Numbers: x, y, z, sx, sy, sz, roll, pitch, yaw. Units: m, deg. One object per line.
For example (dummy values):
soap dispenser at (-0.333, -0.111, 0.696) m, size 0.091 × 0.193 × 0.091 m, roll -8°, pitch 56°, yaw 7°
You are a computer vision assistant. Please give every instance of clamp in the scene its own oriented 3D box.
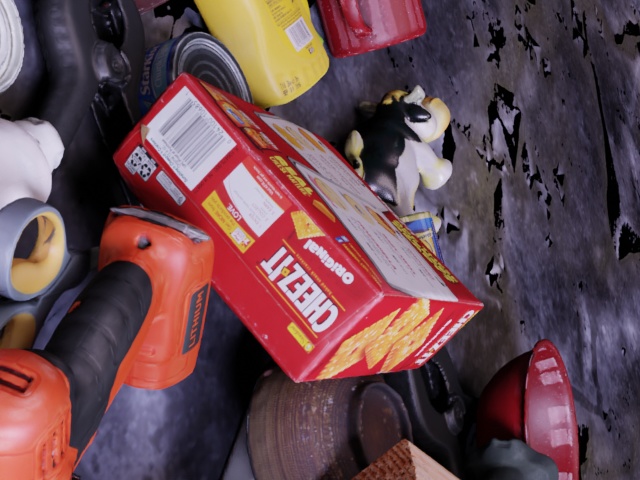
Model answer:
clamp at (0.097, 0.152, 0.858) m, size 0.210 × 0.036 × 0.164 m, roll 54°, pitch 36°, yaw -37°
clamp at (-0.122, -0.086, 0.606) m, size 0.120 × 0.039 × 0.171 m, roll 41°, pitch 47°, yaw -59°

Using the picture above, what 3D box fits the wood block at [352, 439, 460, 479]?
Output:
wood block at (0.088, 0.210, 0.571) m, size 0.206 × 0.091 × 0.090 m, roll 40°, pitch 18°, yaw -26°

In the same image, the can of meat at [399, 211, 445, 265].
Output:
can of meat at (0.043, 0.031, 0.769) m, size 0.102 × 0.057 × 0.084 m, roll -13°, pitch 85°, yaw -16°

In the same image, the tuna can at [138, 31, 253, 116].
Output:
tuna can at (-0.079, -0.088, 0.679) m, size 0.086 × 0.034 × 0.086 m, roll 30°, pitch 53°, yaw -50°

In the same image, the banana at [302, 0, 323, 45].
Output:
banana at (-0.041, -0.242, 0.808) m, size 0.069 × 0.037 × 0.198 m, roll -5°, pitch 82°, yaw -77°

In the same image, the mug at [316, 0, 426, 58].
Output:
mug at (0.036, -0.193, 0.851) m, size 0.117 × 0.093 × 0.081 m, roll -52°, pitch 128°, yaw -71°

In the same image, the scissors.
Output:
scissors at (-0.128, 0.031, 0.509) m, size 0.202 × 0.016 × 0.096 m, roll 84°, pitch 25°, yaw -80°

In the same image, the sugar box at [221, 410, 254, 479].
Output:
sugar box at (0.011, 0.173, 0.701) m, size 0.176 × 0.048 × 0.093 m, roll 55°, pitch 37°, yaw -32°

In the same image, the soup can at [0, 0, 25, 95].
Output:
soup can at (-0.181, -0.075, 0.440) m, size 0.068 × 0.102 × 0.068 m, roll 30°, pitch 52°, yaw -49°

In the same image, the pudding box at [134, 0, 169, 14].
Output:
pudding box at (-0.084, -0.198, 0.640) m, size 0.039 × 0.114 × 0.090 m, roll 22°, pitch 58°, yaw -49°

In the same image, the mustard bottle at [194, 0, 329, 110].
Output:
mustard bottle at (-0.060, -0.188, 0.727) m, size 0.191 × 0.058 × 0.096 m, roll 65°, pitch 31°, yaw -18°

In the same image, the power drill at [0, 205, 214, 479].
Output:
power drill at (-0.107, 0.085, 0.478) m, size 0.187 × 0.057 × 0.185 m, roll -67°, pitch 173°, yaw -54°

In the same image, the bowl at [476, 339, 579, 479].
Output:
bowl at (0.172, 0.166, 0.896) m, size 0.162 × 0.055 × 0.162 m, roll 26°, pitch 60°, yaw -59°

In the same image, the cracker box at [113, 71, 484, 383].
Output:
cracker box at (-0.004, 0.001, 0.627) m, size 0.164 × 0.072 × 0.213 m, roll 48°, pitch 12°, yaw 18°

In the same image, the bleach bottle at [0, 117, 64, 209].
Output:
bleach bottle at (-0.177, 0.005, 0.412) m, size 0.250 × 0.103 × 0.068 m, roll -48°, pitch 122°, yaw -55°
